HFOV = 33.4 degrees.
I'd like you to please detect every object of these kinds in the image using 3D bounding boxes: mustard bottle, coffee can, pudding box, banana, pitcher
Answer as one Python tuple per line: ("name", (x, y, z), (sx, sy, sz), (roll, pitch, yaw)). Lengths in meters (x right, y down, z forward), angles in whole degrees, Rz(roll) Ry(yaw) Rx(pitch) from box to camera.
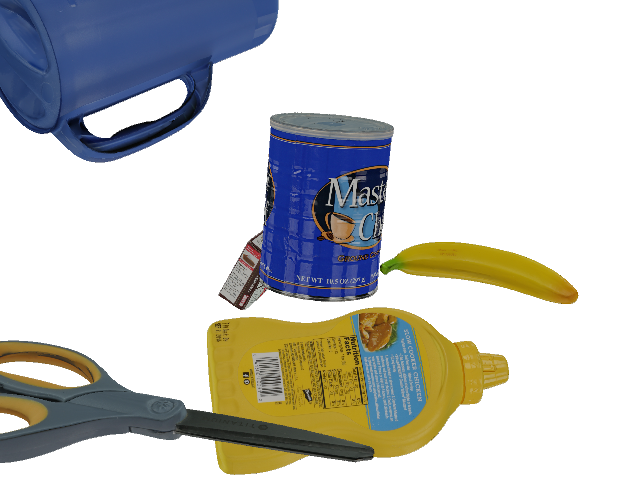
("mustard bottle", (0.026, 0.091, 0.682), (0.191, 0.096, 0.058), (-5, -31, -7))
("coffee can", (0.004, -0.031, 0.895), (0.103, 0.140, 0.103), (5, 14, -1))
("pudding box", (-0.064, 0.023, 1.266), (0.039, 0.090, 0.113), (35, 32, 8))
("banana", (0.163, 0.032, 1.092), (0.198, 0.037, 0.069), (7, 36, 10))
("pitcher", (-0.152, -0.178, 0.907), (0.242, 0.149, 0.145), (-26, 43, -35))

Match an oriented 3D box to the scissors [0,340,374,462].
("scissors", (-0.087, 0.085, 0.469), (0.202, 0.016, 0.096), (14, 27, 26))
